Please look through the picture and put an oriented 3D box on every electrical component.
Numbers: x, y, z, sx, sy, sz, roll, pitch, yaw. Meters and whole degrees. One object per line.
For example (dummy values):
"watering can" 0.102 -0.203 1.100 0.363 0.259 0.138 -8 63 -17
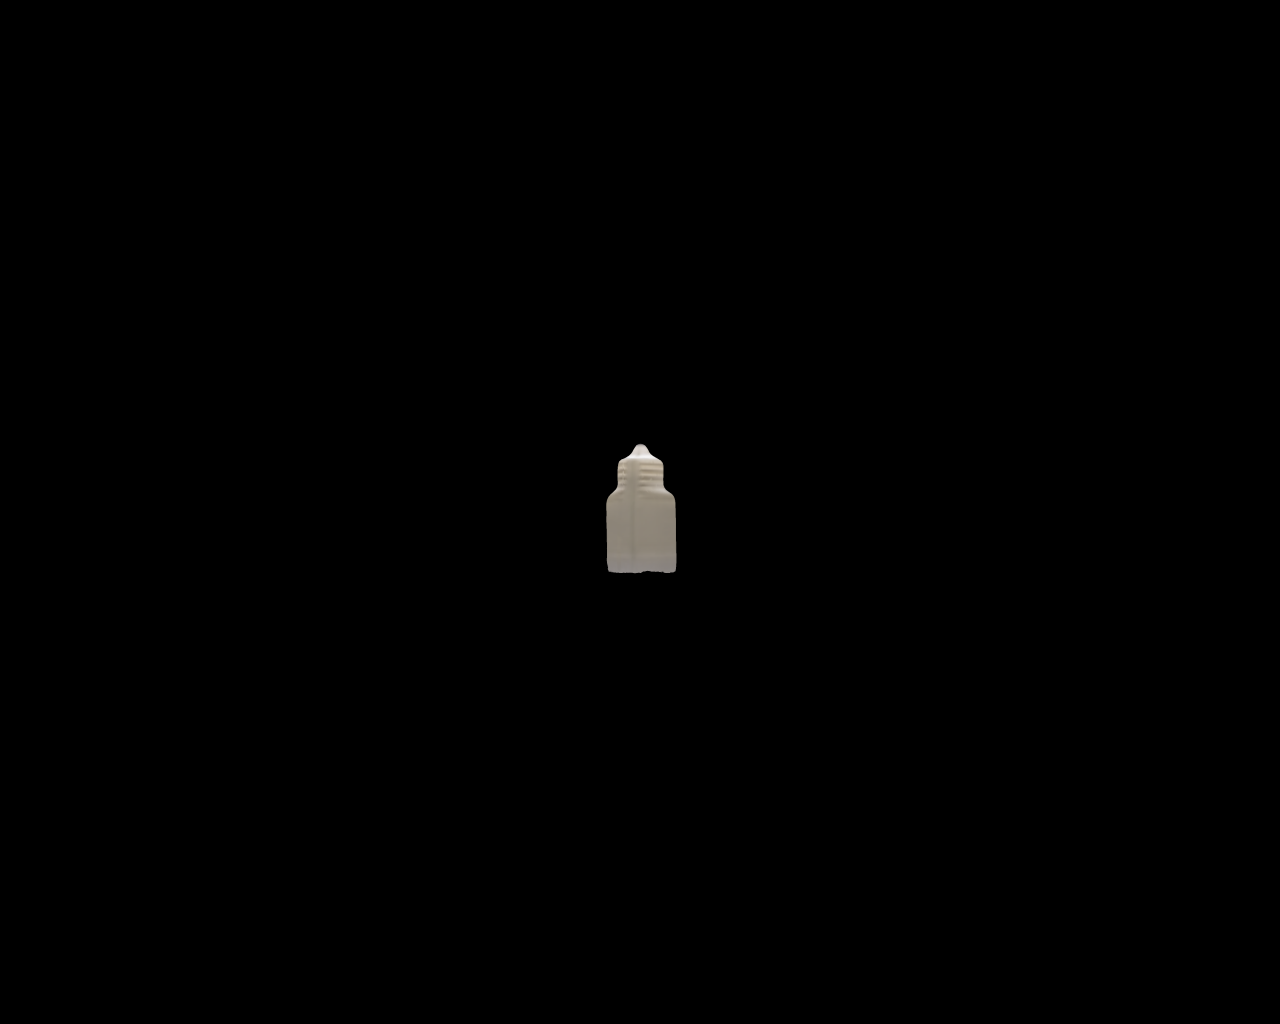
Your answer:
"electrical component" 0.001 -0.003 0.650 0.043 0.081 0.043 0 0 0
